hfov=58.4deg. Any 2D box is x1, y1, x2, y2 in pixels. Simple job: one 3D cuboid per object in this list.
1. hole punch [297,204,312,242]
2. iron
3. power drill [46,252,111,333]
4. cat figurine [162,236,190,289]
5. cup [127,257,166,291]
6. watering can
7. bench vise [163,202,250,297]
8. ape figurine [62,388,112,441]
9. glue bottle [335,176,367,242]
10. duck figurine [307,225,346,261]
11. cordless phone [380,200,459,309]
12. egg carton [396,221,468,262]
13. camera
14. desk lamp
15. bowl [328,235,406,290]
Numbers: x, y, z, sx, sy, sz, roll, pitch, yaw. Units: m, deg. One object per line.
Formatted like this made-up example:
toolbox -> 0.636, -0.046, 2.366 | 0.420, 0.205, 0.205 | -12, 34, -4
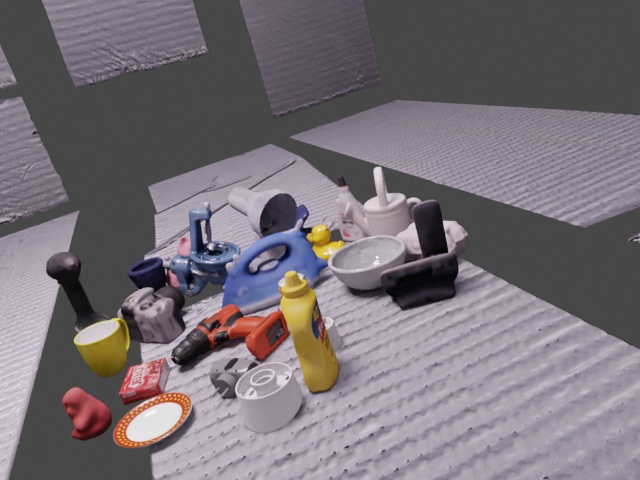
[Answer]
hole punch -> -0.068, -0.037, 1.545 | 0.101, 0.091, 0.108 | -19, 20, -5
iron -> -0.119, 0.061, 1.256 | 0.259, 0.142, 0.118 | -24, 22, -20
power drill -> -0.581, 0.119, 1.365 | 0.076, 0.209, 0.228 | -30, 24, -32
cat figurine -> -0.360, 0.048, 1.510 | 0.128, 0.118, 0.067 | -31, 25, -34
cup -> -0.435, 0.101, 1.464 | 0.092, 0.095, 0.117 | -26, 22, -24
watering can -> 0.144, -0.071, 1.318 | 0.173, 0.194, 0.100 | -19, 21, -8
bench vise -> -0.291, 0.026, 1.367 | 0.207, 0.220, 0.121 | -17, 20, 0
ape figurine -> -0.396, 0.286, 0.953 | 0.076, 0.092, 0.077 | -19, 20, -6
glue bottle -> 0.071, -0.079, 1.427 | 0.077, 0.173, 0.037 | 1, 27, 39
duck figurine -> 0.013, 0.005, 1.380 | 0.104, 0.086, 0.078 | -1, 25, 35
cordless phone -> 0.176, 0.021, 1.066 | 0.147, 0.185, 0.094 | -17, 20, -1
egg carton -> 0.236, 0.005, 1.229 | 0.149, 0.069, 0.107 | 4, 28, 43
camera -> -0.357, 0.150, 1.267 | 0.142, 0.101, 0.137 | -2, 25, 34
desk lamp -> -0.140, -0.027, 1.396 | 0.118, 0.214, 0.202 | -32, 25, -35
bowl -> 0.105, 0.057, 1.189 | 0.167, 0.075, 0.167 | -14, 20, 6
